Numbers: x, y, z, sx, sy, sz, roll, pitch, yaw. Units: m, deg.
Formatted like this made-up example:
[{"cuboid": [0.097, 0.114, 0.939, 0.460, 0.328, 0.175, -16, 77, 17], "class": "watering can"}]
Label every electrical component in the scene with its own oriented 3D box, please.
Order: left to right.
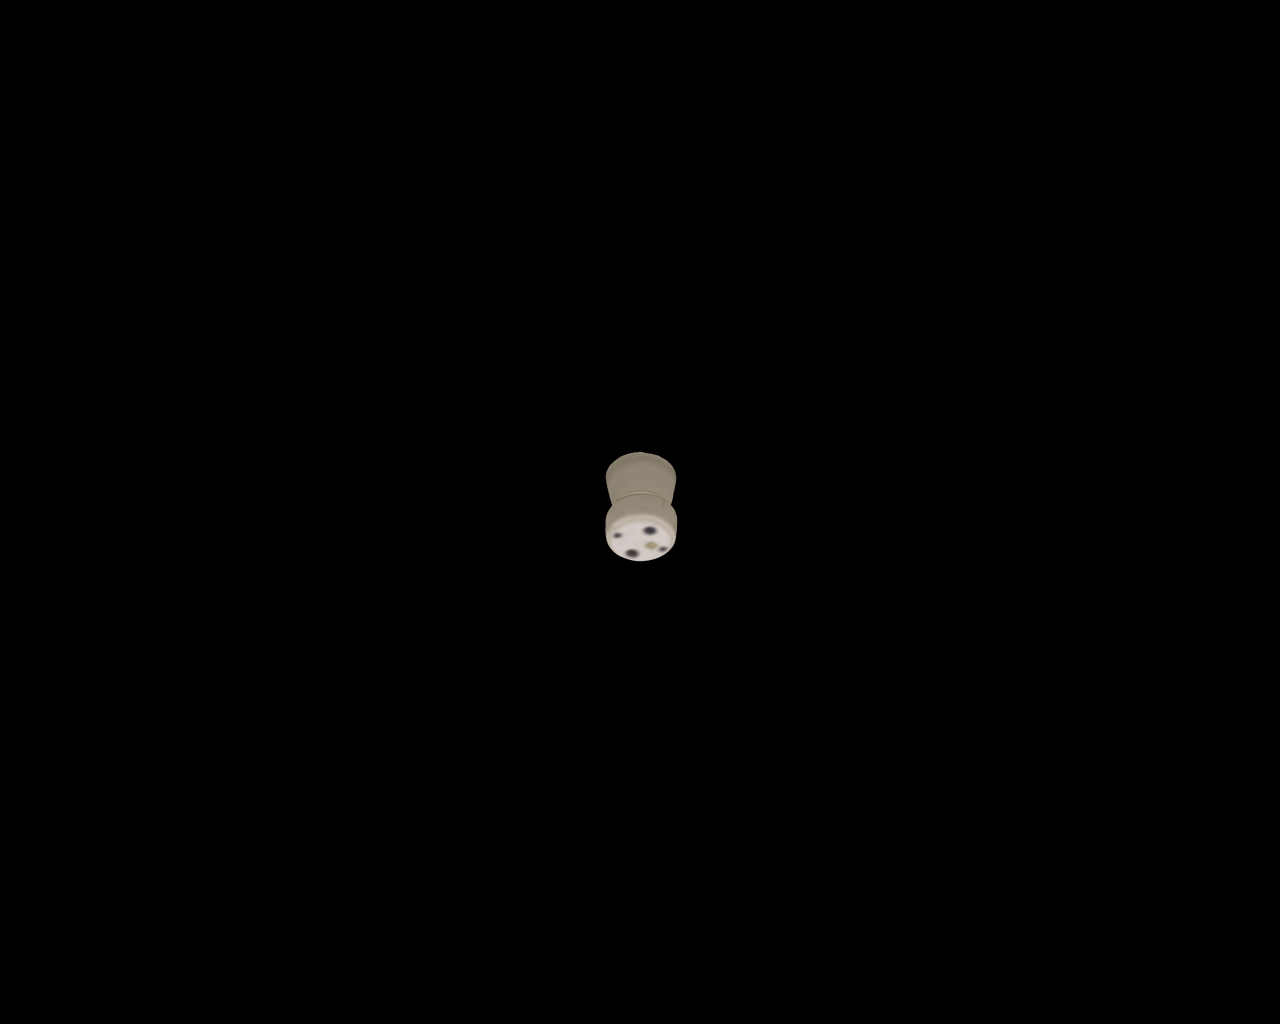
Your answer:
[{"cuboid": [0.001, -0.003, 0.650, 0.045, 0.055, 0.044, 0, -43, 0], "class": "electrical component"}]
